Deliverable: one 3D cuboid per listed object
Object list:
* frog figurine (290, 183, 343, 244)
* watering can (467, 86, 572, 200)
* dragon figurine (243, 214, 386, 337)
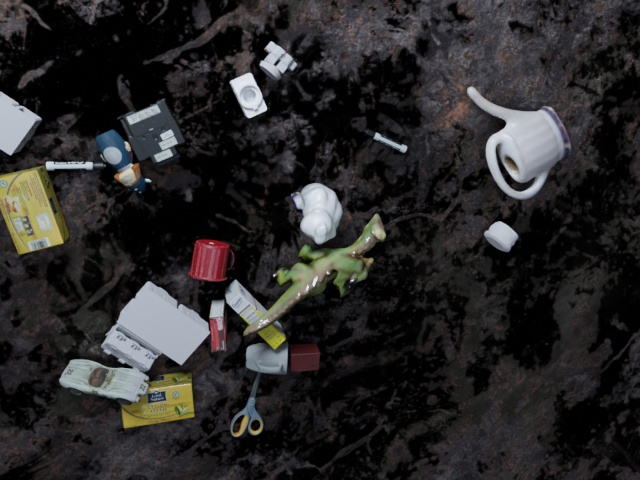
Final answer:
[{"bbox_3d":[0.004,-0.061,1.222,0.123,0.135,0.161,-15,18,-12],"label":"frog figurine"},{"bbox_3d":[0.521,-0.275,1.335,0.225,0.343,0.105,-30,19,-7],"label":"watering can"},{"bbox_3d":[0.012,0.087,1.191,0.417,0.121,0.241,-47,17,-27],"label":"dragon figurine"}]
